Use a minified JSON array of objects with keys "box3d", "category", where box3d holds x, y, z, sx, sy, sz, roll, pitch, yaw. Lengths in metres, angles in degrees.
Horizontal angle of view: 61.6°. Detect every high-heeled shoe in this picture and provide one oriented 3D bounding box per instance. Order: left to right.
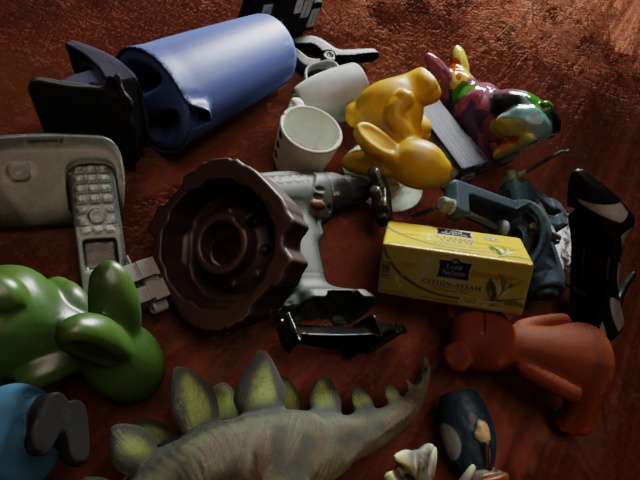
[{"box3d":[0.346,0.035,0.710,0.145,0.086,0.248,-46,116,-9],"category":"high-heeled shoe"}]

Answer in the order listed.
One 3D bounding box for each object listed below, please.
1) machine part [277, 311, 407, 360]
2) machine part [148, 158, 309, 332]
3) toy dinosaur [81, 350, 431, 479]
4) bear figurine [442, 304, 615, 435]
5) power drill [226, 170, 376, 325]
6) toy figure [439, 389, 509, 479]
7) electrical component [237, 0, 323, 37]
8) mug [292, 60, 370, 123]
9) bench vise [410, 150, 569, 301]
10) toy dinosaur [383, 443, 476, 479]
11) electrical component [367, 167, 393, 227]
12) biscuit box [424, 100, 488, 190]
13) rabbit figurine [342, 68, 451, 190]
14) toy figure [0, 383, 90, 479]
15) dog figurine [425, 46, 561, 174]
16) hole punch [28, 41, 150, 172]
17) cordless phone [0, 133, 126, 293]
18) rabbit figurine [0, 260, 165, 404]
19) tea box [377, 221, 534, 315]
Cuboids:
[{"box3d":[0.020,0.104,0.584,0.139,0.084,0.039,10,63,-31],"category":"machine part"},{"box3d":[-0.097,0.006,0.569,0.179,0.179,0.056,54,13,18],"category":"machine part"},{"box3d":[-0.051,0.203,0.484,0.471,0.105,0.199,-2,54,-33],"category":"toy dinosaur"},{"box3d":[0.239,0.145,0.649,0.196,0.131,0.120,5,43,5],"category":"bear figurine"},{"box3d":[-0.001,-0.002,0.658,0.232,0.086,0.207,1,61,-31],"category":"power drill"},{"box3d":[0.168,0.240,0.572,0.058,0.064,0.154,-16,63,9],"category":"toy figure"},{"box3d":[-0.062,-0.372,0.866,0.134,0.115,0.058,-20,71,-32],"category":"electrical component"},{"box3d":[0.008,-0.225,0.814,0.107,0.080,0.109,-21,74,-17],"category":"mug"},{"box3d":[0.257,-0.033,0.753,0.240,0.129,0.223,18,62,-26],"category":"bench vise"},{"box3d":[0.141,0.371,0.443,0.192,0.131,0.405,-25,75,-33],"category":"toy dinosaur"},{"box3d":[0.082,-0.050,0.715,0.021,0.093,0.063,-11,50,14],"category":"electrical component"},{"box3d":[0.179,-0.177,0.864,0.063,0.059,0.203,-17,66,-29],"category":"biscuit box"},{"box3d":[0.114,-0.142,0.748,0.162,0.121,0.173,-12,61,-23],"category":"rabbit figurine"},{"box3d":[-0.261,0.152,0.408,0.180,0.082,0.089,-18,24,12],"category":"toy figure"},{"box3d":[0.260,-0.227,0.865,0.108,0.191,0.219,-25,85,-27],"category":"dog figurine"},{"box3d":[-0.258,-0.160,0.636,0.116,0.142,0.092,11,49,-1],"category":"hole punch"},{"box3d":[-0.278,-0.017,0.566,0.146,0.089,0.184,-7,79,-27],"category":"cordless phone"},{"box3d":[-0.213,0.083,0.478,0.170,0.159,0.121,24,41,-17],"category":"rabbit figurine"},{"box3d":[0.159,0.030,0.654,0.170,0.068,0.098,7,20,7],"category":"tea box"}]
